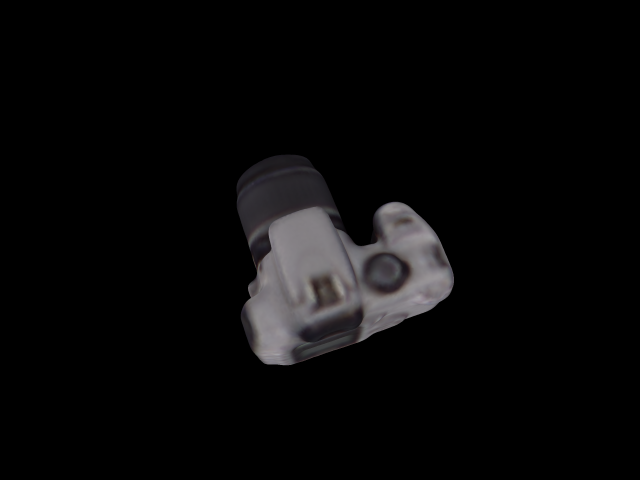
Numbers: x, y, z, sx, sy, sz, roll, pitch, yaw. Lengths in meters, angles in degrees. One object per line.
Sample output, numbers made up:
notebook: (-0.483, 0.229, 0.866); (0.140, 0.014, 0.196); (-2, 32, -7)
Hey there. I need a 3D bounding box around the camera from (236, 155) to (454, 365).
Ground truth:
camera: (0.004, 0.001, 0.400); (0.143, 0.101, 0.136); (-19, 70, -7)
